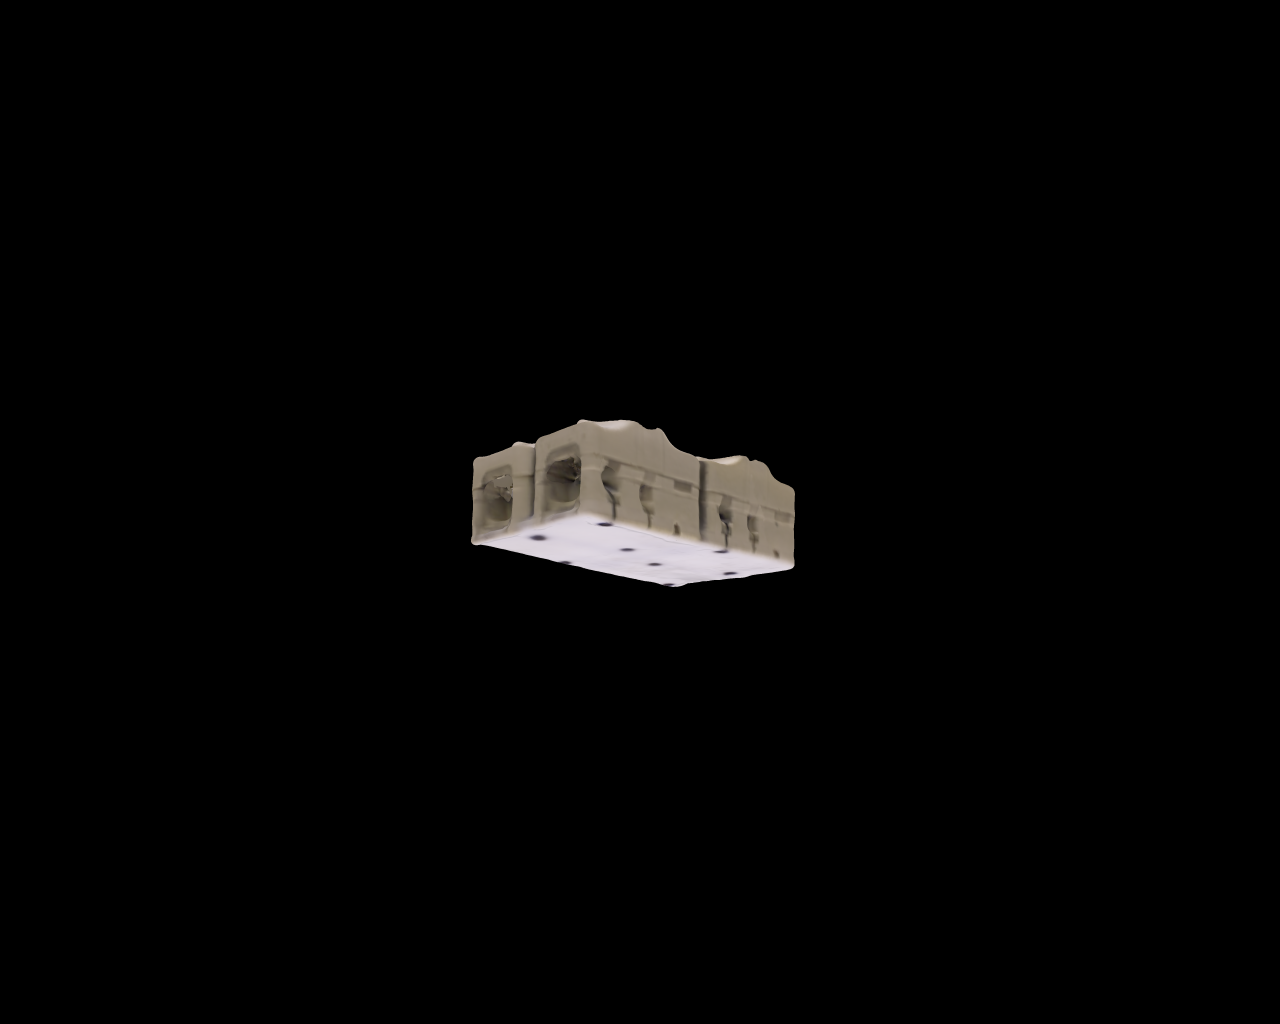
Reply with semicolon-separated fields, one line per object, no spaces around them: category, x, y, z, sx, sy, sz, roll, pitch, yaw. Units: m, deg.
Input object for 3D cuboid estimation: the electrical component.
electrical component;0.001;-0.003;0.650;0.105;0.060;0.186;-14;-20;42
